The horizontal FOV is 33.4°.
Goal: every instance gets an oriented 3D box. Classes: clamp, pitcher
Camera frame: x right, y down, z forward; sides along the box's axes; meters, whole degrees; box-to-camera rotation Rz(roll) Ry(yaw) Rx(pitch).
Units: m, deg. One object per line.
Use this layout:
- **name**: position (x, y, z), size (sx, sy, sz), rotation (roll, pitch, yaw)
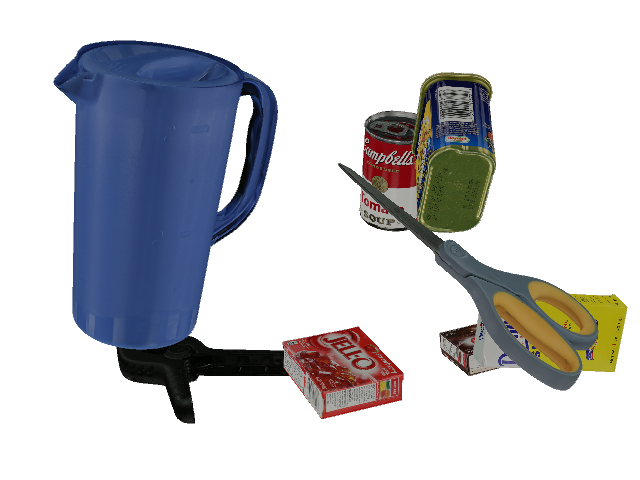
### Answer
- **clamp**: position (-0.144, 0.131, 1.085), size (0.210, 0.036, 0.164), rotation (9, 18, 34)
- **pitcher**: position (-0.134, -0.037, 0.892), size (0.149, 0.243, 0.144), rotation (15, 23, 12)

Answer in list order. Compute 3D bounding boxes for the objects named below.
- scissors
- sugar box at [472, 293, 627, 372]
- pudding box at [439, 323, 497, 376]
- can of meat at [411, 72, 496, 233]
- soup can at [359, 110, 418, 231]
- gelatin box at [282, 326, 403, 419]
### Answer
- **scissors**: position (0.101, 0.014, 0.681), size (0.096, 0.016, 0.202), rotation (-9, 49, -44)
- **sugar box**: position (0.284, 0.113, 1.329), size (0.176, 0.093, 0.048), rotation (2, 18, -10)
- **pudding box**: position (0.240, 0.150, 1.526), size (0.113, 0.039, 0.090), rotation (-14, 18, -16)
- **can of meat**: position (0.106, -0.068, 0.850), size (0.057, 0.084, 0.102), rotation (4, -39, -1)
- **soup can**: position (0.074, -0.069, 1.062), size (0.068, 0.102, 0.068), rotation (2, 32, -1)
- **gelatin box**: position (0.017, 0.108, 0.890), size (0.073, 0.030, 0.089), rotation (-9, 26, -21)
